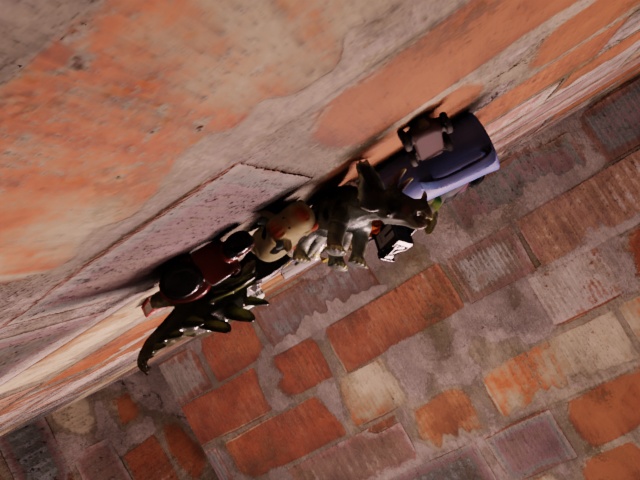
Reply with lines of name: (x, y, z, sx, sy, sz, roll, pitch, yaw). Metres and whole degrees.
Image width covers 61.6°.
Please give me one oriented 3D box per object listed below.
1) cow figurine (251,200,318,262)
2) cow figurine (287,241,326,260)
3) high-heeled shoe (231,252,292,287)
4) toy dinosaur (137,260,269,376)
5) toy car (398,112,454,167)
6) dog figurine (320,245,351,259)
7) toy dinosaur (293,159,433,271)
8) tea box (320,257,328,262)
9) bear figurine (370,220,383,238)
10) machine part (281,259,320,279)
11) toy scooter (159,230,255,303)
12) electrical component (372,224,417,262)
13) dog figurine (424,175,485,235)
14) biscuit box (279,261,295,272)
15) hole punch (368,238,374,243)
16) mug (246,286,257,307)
cow figurine: (-0.071, -0.016, 0.975, 0.127, 0.085, 0.195, -34, 179, -35)
cow figurine: (-0.002, -0.005, 1.255, 0.167, 0.068, 0.098, 7, 136, -36)
high-heeled shoe: (-0.177, 0.091, 1.281, 0.249, 0.086, 0.145, -14, 156, -11)
toy dinosaur: (-0.219, 0.129, 1.005, 0.199, 0.105, 0.471, -14, -165, 26)
toy car: (0.195, -0.184, 0.981, 0.089, 0.053, 0.202, -26, 172, 13)
dog figurine: (0.064, -0.046, 1.406, 0.173, 0.121, 0.190, 6, -142, 35)
toy dinosaur: (0.039, -0.043, 1.060, 0.131, 0.192, 0.405, 23, 166, -26)
tea box: (0.058, -0.017, 1.553, 0.170, 0.098, 0.068, -29, 174, 4)
bear figurine: (0.158, -0.072, 1.298, 0.196, 0.120, 0.132, -6, 162, -37)
machine part: (-0.055, 0.049, 1.663, 0.243, 0.079, 0.079, -30, 175, -5)
toy scooter: (-0.195, 0.049, 0.949, 0.184, 0.075, 0.135, -33, 177, -9)
electrical component: (0.170, -0.013, 1.163, 0.048, 0.075, 0.119, 13, 140, -31)
dog figurine: (0.288, -0.115, 1.274, 0.191, 0.109, 0.219, 25, 96, -56)
biscuit box: (-0.087, 0.029, 1.380, 0.059, 0.063, 0.202, -30, 175, -13)
hole punch: (0.095, -0.032, 1.478, 0.142, 0.116, 0.092, -32, 163, 3)
mug: (-0.219, 0.122, 1.360, 0.107, 0.109, 0.081, -21, -165, 12)
